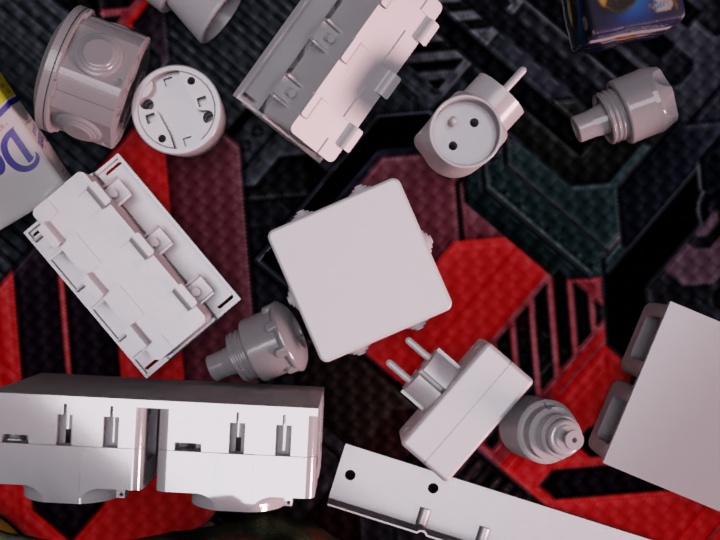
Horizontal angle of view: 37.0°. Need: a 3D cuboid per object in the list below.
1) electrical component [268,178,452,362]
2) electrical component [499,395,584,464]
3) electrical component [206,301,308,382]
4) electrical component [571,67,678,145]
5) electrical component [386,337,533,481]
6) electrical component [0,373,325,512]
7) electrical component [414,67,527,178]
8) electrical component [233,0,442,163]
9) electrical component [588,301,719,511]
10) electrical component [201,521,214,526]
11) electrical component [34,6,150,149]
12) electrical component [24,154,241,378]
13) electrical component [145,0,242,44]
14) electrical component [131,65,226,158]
[{"bbox_3d":[0.000,0.000,0.681,0.100,0.048,0.099,-23,90,0],"label":"electrical component"},{"bbox_3d":[0.117,0.101,0.670,0.040,0.078,0.040,0,89,-15],"label":"electrical component"},{"bbox_3d":[-0.067,0.051,0.684,0.062,0.048,0.048,-23,90,7],"label":"electrical component"},{"bbox_3d":[0.166,-0.100,0.683,0.062,0.043,0.043,-21,90,1],"label":"electrical component"},{"bbox_3d":[0.052,0.075,0.682,0.076,0.047,0.083,41,90,0],"label":"electrical component"},{"bbox_3d":[-0.118,0.102,0.653,0.186,0.105,0.060,3,90,0],"label":"electrical component"},{"bbox_3d":[0.074,-0.094,0.666,0.043,0.077,0.079,43,90,0],"label":"electrical component"},{"bbox_3d":[-0.009,-0.132,0.667,0.079,0.063,0.121,36,90,-41],"label":"electrical component"},{"bbox_3d":[0.252,0.103,0.675,0.186,0.060,0.105,23,90,0],"label":"electrical component"},{"bbox_3d":[-0.081,0.192,0.682,0.077,0.047,0.065,-30,90,0],"label":"electrical component"},{"bbox_3d":[-0.166,-0.118,0.666,0.051,0.080,0.080,20,90,-5],"label":"electrical component"},{"bbox_3d":[-0.145,-0.003,0.674,0.079,0.063,0.121,-40,90,0],"label":"electrical component"},{"bbox_3d":[-0.109,-0.178,0.682,0.055,0.045,0.045,37,90,0],"label":"electrical component"},{"bbox_3d":[-0.112,-0.098,0.681,0.055,0.047,0.055,0,90,0],"label":"electrical component"}]
